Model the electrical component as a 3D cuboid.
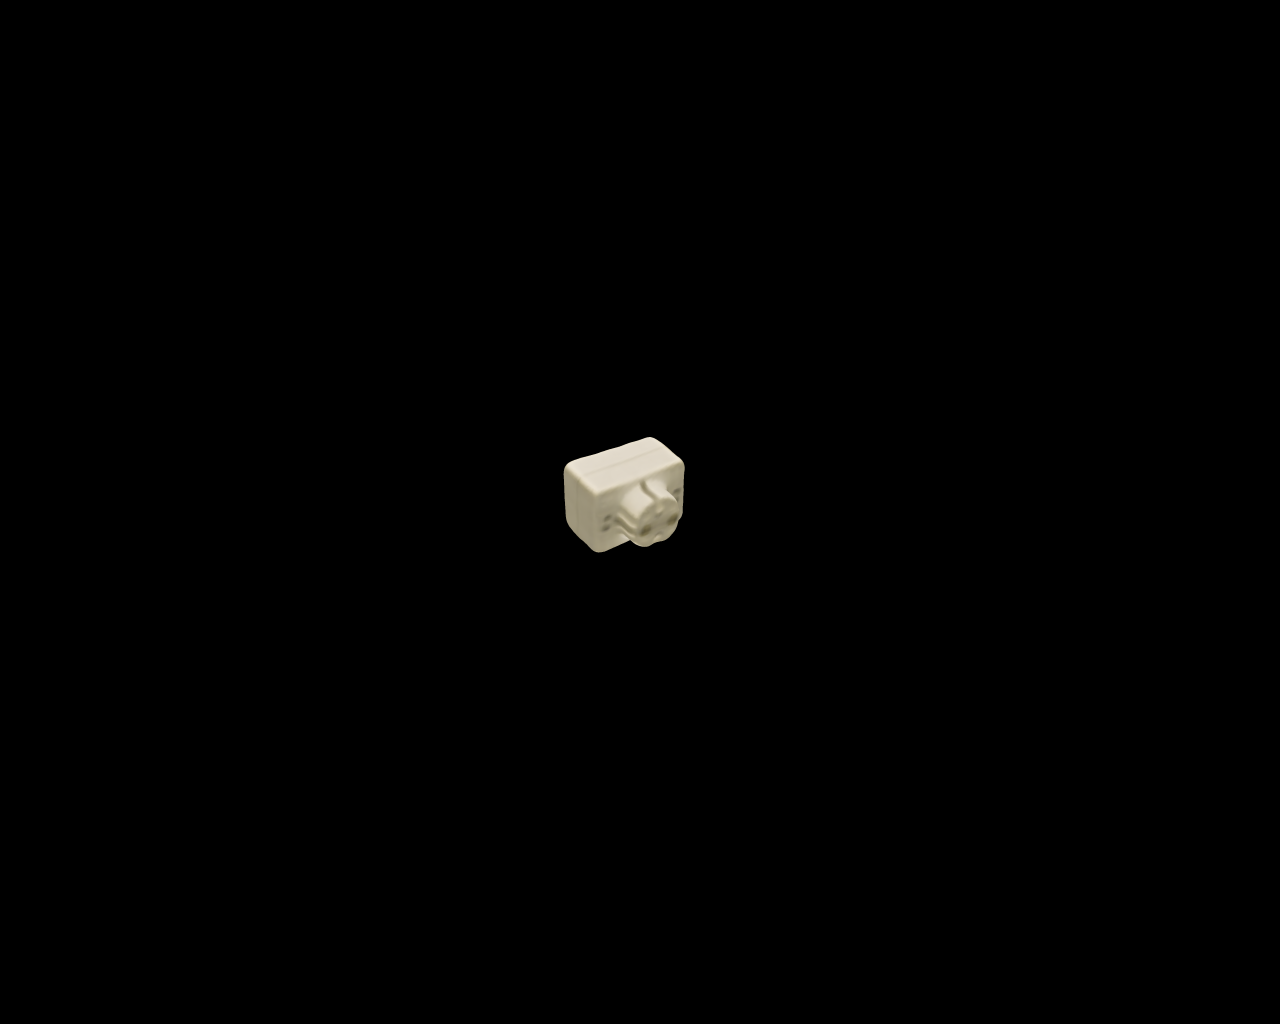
[{"bbox_3d":[0.001,-0.003,0.650,0.066,0.047,0.077,-21,41,-26],"label":"electrical component"}]
